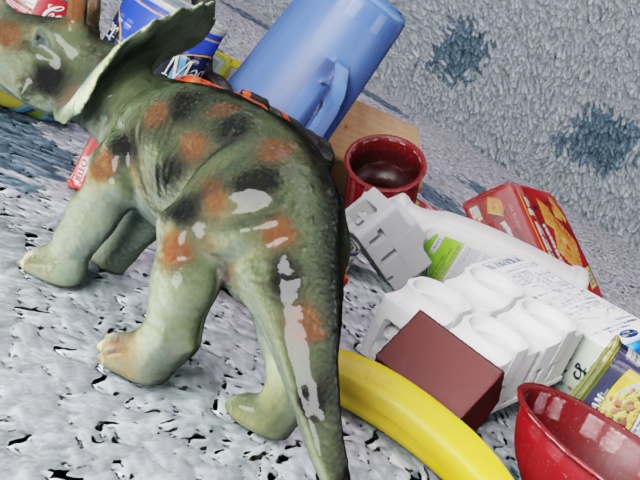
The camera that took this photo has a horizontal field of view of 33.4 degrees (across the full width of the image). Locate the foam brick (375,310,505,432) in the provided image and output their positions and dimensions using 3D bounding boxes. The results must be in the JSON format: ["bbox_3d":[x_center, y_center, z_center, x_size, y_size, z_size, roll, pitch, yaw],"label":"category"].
[{"bbox_3d":[0.083,0.098,0.749,0.078,0.051,0.053,37,-25,25],"label":"foam brick"}]

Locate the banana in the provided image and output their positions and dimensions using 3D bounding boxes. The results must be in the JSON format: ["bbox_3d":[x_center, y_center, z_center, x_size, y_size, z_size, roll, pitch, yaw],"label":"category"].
[{"bbox_3d":[0.057,0.123,0.688,0.198,0.037,0.069,32,31,12],"label":"banana"}]

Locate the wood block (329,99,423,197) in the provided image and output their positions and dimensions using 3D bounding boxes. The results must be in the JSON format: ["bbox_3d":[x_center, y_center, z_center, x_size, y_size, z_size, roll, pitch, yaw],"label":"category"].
[{"bbox_3d":[0.028,-0.113,1.311,0.091,0.090,0.205,-16,-22,39],"label":"wood block"}]

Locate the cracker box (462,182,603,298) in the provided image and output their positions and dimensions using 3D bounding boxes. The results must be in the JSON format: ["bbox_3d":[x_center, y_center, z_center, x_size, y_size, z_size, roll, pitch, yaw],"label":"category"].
[{"bbox_3d":[0.263,0.020,1.290,0.213,0.072,0.164,3,62,-65],"label":"cracker box"}]

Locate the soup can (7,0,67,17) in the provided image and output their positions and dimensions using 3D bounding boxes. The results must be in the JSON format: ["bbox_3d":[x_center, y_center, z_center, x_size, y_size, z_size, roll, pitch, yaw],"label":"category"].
[{"bbox_3d":[-0.270,-0.191,0.983,0.068,0.102,0.068,29,13,-8],"label":"soup can"}]

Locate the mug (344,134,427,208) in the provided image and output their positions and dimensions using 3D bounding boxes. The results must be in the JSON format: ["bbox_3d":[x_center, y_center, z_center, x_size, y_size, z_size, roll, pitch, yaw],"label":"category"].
[{"bbox_3d":[0.071,-0.069,1.222,0.093,0.081,0.117,2,48,-3],"label":"mug"}]

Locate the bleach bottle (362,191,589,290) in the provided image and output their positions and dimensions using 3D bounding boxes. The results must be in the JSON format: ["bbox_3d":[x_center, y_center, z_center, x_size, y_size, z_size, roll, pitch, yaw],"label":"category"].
[{"bbox_3d":[0.153,0.016,1.141,0.251,0.103,0.068,30,20,2],"label":"bleach bottle"}]

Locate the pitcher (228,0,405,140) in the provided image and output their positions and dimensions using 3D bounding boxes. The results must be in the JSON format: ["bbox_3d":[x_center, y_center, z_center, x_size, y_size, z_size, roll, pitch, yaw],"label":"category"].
[{"bbox_3d":[-0.018,-0.162,1.123,0.149,0.243,0.144,42,14,16],"label":"pitcher"}]

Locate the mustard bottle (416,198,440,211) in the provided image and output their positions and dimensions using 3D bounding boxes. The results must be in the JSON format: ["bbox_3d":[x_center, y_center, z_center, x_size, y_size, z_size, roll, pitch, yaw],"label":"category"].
[{"bbox_3d":[0.122,-0.019,1.305,0.191,0.058,0.096,27,16,-13],"label":"mustard bottle"}]

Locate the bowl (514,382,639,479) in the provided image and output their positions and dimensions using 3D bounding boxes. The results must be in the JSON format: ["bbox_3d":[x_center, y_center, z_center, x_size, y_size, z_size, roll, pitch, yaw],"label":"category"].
[{"bbox_3d":[0.196,0.171,0.762,0.162,0.055,0.162,29,13,-8],"label":"bowl"}]

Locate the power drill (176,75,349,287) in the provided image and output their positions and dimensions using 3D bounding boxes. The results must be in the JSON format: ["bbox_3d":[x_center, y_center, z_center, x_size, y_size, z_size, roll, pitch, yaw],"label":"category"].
[{"bbox_3d":[-0.038,-0.036,0.868,0.184,0.057,0.188,18,42,-42],"label":"power drill"}]

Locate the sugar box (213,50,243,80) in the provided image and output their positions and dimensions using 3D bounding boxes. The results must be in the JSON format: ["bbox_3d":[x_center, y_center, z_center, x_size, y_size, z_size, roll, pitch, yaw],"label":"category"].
[{"bbox_3d":[-0.079,-0.160,1.313,0.175,0.093,0.048,17,18,-48],"label":"sugar box"}]

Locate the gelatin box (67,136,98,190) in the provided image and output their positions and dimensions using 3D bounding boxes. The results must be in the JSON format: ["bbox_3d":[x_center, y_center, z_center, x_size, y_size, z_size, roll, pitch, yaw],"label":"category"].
[{"bbox_3d":[-0.160,-0.073,0.851,0.030,0.073,0.089,31,14,5],"label":"gelatin box"}]

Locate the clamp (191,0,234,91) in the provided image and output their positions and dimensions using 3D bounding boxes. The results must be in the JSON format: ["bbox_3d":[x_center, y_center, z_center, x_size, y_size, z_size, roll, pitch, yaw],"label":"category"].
[{"bbox_3d":[-0.128,-0.156,1.099,0.036,0.165,0.210,13,31,-42],"label":"clamp"}]

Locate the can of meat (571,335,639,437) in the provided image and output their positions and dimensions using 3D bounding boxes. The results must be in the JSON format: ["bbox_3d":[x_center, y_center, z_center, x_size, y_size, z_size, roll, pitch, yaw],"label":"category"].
[{"bbox_3d":[0.250,0.144,0.882,0.084,0.102,0.057,36,15,12],"label":"can of meat"}]

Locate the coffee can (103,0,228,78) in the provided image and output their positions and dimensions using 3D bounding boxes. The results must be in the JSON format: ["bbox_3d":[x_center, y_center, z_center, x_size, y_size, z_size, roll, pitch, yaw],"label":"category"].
[{"bbox_3d":[-0.167,-0.168,1.039,0.102,0.140,0.103,29,13,-8],"label":"coffee can"}]

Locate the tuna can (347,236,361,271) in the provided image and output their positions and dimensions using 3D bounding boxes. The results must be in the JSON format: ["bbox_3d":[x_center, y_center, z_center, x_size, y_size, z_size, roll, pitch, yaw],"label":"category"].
[{"bbox_3d":[-0.007,0.001,0.998,0.086,0.034,0.086,29,13,-8],"label":"tuna can"}]
